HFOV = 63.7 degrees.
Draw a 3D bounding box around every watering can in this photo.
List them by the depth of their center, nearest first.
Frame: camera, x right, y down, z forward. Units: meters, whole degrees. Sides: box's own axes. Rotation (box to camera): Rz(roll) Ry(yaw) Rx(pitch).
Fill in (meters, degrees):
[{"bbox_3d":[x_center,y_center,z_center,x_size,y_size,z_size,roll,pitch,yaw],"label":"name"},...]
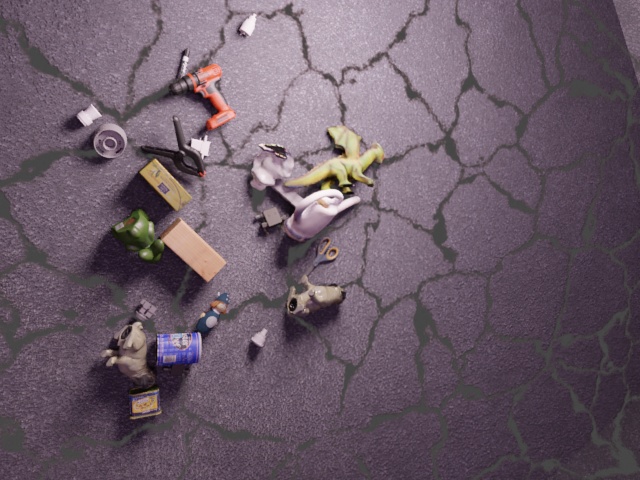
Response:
[{"bbox_3d":[0.006,-0.091,1.813,0.221,0.105,0.348,-44,-20,23],"label":"watering can"}]

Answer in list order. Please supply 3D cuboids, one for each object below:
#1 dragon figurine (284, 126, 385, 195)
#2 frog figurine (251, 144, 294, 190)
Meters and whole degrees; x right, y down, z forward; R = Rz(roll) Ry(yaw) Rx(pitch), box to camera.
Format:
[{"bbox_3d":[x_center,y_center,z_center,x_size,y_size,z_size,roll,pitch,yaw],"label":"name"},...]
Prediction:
[{"bbox_3d":[0.064,-0.292,1.852,0.410,0.245,0.121,1,-11,-24],"label":"dragon figurine"},{"bbox_3d":[-0.166,-0.242,1.760,0.137,0.156,0.125,21,28,2],"label":"frog figurine"}]
